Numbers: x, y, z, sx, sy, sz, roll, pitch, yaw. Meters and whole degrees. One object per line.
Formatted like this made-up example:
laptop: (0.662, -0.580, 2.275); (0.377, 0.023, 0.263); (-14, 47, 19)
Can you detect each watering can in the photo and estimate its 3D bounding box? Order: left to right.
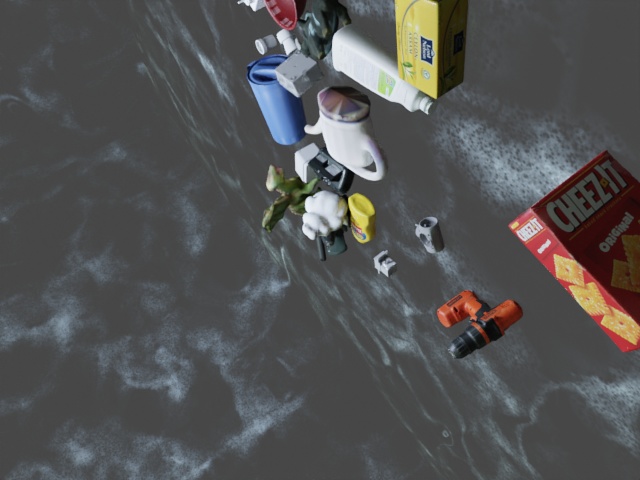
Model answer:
watering can: (0.043, -0.275, 1.256); (0.353, 0.105, 0.219); (42, 157, 40)

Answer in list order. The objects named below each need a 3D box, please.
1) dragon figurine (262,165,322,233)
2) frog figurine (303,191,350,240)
dragon figurine: (-0.108, -0.120, 1.770); (0.124, 0.245, 0.400); (40, 156, 30)
frog figurine: (0.005, -0.076, 1.509); (0.139, 0.161, 0.120); (46, 131, 20)
